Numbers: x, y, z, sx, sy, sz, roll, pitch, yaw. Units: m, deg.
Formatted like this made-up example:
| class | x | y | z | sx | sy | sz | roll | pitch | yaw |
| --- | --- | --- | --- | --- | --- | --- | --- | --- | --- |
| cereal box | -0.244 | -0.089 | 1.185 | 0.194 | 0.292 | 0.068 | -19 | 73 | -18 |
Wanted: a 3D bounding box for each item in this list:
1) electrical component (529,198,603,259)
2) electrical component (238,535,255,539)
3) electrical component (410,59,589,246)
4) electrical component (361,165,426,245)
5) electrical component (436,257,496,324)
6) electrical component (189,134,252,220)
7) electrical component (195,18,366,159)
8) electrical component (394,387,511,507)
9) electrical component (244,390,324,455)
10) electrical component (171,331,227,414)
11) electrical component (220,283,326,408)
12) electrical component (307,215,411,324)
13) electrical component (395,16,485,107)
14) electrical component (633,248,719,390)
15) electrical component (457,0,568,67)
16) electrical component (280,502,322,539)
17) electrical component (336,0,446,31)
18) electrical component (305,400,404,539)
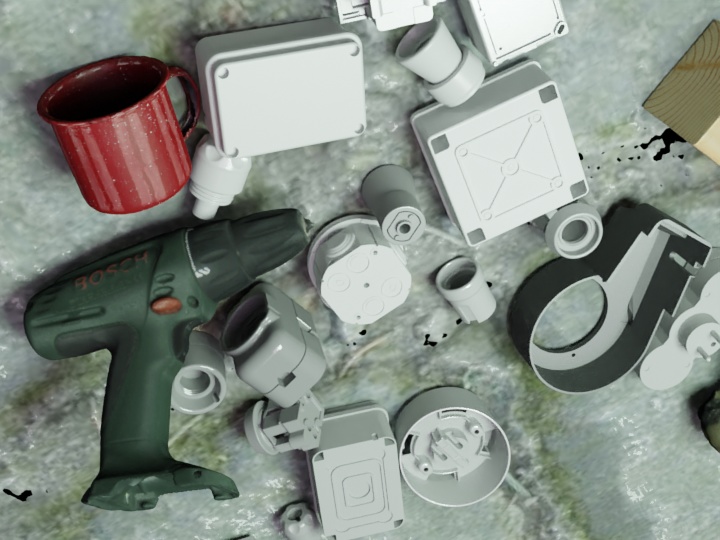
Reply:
| class | x | y | z | sx | sy | sz | roll | pitch | yaw |
| --- | --- | --- | --- | --- | --- | --- | --- | --- | --- |
| electrical component | 0.170 | -0.040 | 0.889 | 0.066 | 0.055 | 0.048 | 25 | 110 | -25 |
| electrical component | -0.147 | 0.306 | 1.003 | 0.121 | 0.078 | 0.063 | -15 | 151 | -5 |
| electrical component | 0.110 | -0.091 | 0.844 | 0.109 | 0.056 | 0.108 | -25 | 122 | 1 |
| electrical component | 0.028 | -0.049 | 0.843 | 0.044 | 0.065 | 0.044 | -6 | 123 | -9 |
| electrical component | 0.091 | 0.018 | 0.914 | 0.040 | 0.040 | 0.046 | -31 | 128 | 5 |
| electrical component | -0.109 | -0.068 | 0.811 | 0.043 | 0.043 | 0.062 | 14 | 117 | -21 |
| electrical component | -0.055 | -0.130 | 0.772 | 0.113 | 0.057 | 0.078 | -13 | 122 | -15 |
| electrical component | 0.081 | 0.158 | 0.977 | 0.099 | 0.064 | 0.099 | -6 | 121 | -10 |
| electrical component | -0.066 | 0.132 | 0.929 | 0.055 | 0.066 | 0.048 | -19 | 124 | 21 |
| electrical component | -0.138 | 0.086 | 0.891 | 0.055 | 0.047 | 0.055 | -6 | 121 | -10 |
| electrical component | -0.072 | 0.056 | 0.861 | 0.054 | 0.095 | 0.059 | -44 | 120 | 13 |
| electrical component | 0.000 | 0.000 | 0.873 | 0.080 | 0.051 | 0.080 | -6 | 121 | -10 |
| electrical component | 0.060 | -0.155 | 0.802 | 0.045 | 0.045 | 0.055 | -43 | 120 | 12 |
| electrical component | 0.302 | 0.053 | 0.965 | 0.052 | 0.073 | 0.138 | 25 | 111 | -25 |
| electrical component | 0.100 | -0.207 | 0.771 | 0.062 | 0.061 | 0.096 | -25 | 122 | 1 |
| electrical component | -0.051 | 0.249 | 1.015 | 0.035 | 0.035 | 0.061 | -22 | 125 | -1 |
| electrical component | 0.017 | -0.231 | 0.735 | 0.079 | 0.063 | 0.121 | -14 | 122 | -6 |
| electrical component | -0.006 | 0.181 | 0.973 | 0.078 | 0.057 | 0.113 | -11 | 121 | -7 |
